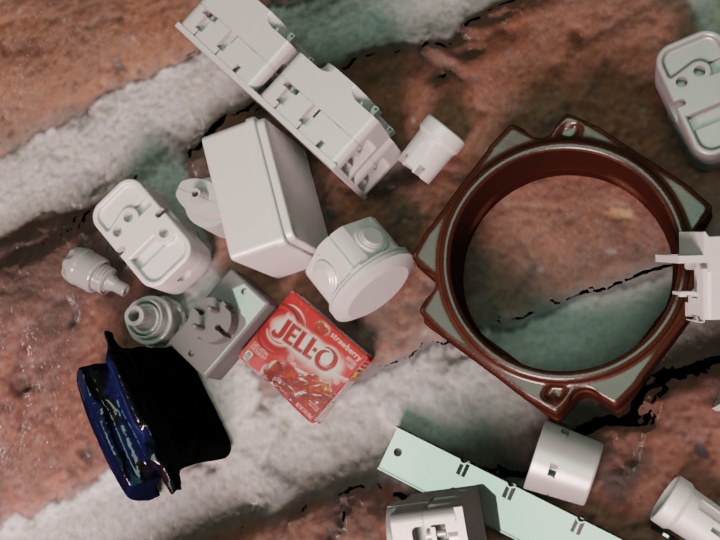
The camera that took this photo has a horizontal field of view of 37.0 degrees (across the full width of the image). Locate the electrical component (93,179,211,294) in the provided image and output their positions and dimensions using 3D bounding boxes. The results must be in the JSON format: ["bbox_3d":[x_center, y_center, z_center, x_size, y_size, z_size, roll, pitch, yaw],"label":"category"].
[{"bbox_3d":[-0.177,-0.027,0.931,0.054,0.059,0.095,-43,73,4],"label":"electrical component"}]

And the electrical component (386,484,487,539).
[{"bbox_3d":[0.064,0.245,0.798,0.062,0.089,0.150,-10,87,13],"label":"electrical component"}]

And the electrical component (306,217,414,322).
[{"bbox_3d":[0.000,0.000,0.873,0.080,0.080,0.051,-41,68,4],"label":"electrical component"}]

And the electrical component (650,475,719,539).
[{"bbox_3d":[0.247,0.182,0.801,0.046,0.040,0.040,34,90,11],"label":"electrical component"}]

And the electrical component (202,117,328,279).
[{"bbox_3d":[-0.075,-0.057,0.886,0.056,0.109,0.108,-18,77,13],"label":"electrical component"}]

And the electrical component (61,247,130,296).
[{"bbox_3d":[-0.232,0.005,0.953,0.061,0.035,0.035,27,88,14],"label":"electrical component"}]

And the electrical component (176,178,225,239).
[{"bbox_3d":[-0.125,-0.055,0.912,0.043,0.081,0.043,-2,80,14],"label":"electrical component"}]

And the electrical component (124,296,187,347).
[{"bbox_3d":[-0.180,0.043,0.918,0.048,0.062,0.048,-2,80,14],"label":"electrical component"}]

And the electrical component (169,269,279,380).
[{"bbox_3d":[-0.119,0.044,0.896,0.047,0.076,0.083,41,92,17],"label":"electrical component"}]

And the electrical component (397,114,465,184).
[{"bbox_3d":[0.059,-0.100,0.897,0.040,0.040,0.046,41,98,17],"label":"electrical component"}]

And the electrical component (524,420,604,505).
[{"bbox_3d":[0.156,0.148,0.822,0.047,0.055,0.055,18,85,12],"label":"electrical component"}]

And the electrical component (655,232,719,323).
[{"bbox_3d":[0.252,0.004,0.748,0.081,0.042,0.063,-2,93,-5],"label":"electrical component"}]

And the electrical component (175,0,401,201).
[{"bbox_3d":[-0.053,-0.151,0.898,0.186,0.105,0.060,43,92,17],"label":"electrical component"}]

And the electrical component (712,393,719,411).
[{"bbox_3d":[0.299,0.058,0.732,0.060,0.186,0.105,27,88,17],"label":"electrical component"}]

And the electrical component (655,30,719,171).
[{"bbox_3d":[0.270,-0.129,0.838,0.054,0.059,0.095,-22,76,9],"label":"electrical component"}]
